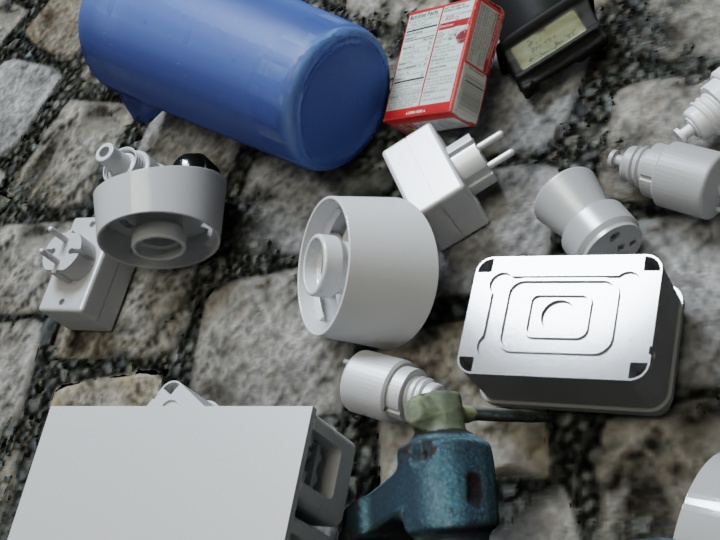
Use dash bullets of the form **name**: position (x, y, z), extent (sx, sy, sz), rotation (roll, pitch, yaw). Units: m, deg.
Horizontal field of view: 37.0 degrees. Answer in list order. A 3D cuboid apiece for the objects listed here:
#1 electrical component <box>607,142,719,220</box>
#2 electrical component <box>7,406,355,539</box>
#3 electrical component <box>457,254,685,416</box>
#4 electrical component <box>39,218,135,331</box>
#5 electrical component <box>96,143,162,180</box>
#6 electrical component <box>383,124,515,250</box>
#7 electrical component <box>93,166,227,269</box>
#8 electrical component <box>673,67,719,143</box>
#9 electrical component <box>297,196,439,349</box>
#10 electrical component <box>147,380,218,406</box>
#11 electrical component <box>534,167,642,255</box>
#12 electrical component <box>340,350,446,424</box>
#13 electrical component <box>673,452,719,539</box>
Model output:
- **electrical component**: position (0.185, -0.057, 0.644), extent (0.078, 0.040, 0.040), rotation (22, 75, 38)
- **electrical component**: position (-0.102, 0.137, 0.606), extent (0.186, 0.060, 0.105), rotation (-4, 60, 29)
- **electrical component**: position (0.121, 0.038, 0.613), extent (0.113, 0.057, 0.078), rotation (-1, 62, 31)
- **electrical component**: position (-0.219, -0.006, 0.832), extent (0.047, 0.075, 0.083), rotation (0, 62, 31)
- **electrical component**: position (-0.187, -0.078, 0.866), extent (0.048, 0.062, 0.048), rotation (-15, 56, 23)
- **electrical component**: position (0.066, -0.065, 0.716), extent (0.077, 0.047, 0.065), rotation (-32, 50, 11)
- **electrical component**: position (-0.149, -0.043, 0.802), extent (0.099, 0.099, 0.064), rotation (-16, 61, 22)
- **electrical component**: position (0.225, -0.103, 0.649), extent (0.078, 0.040, 0.040), rotation (-37, 50, 6)
- **electrical component**: position (0.000, 0.000, 0.692), extent (0.099, 0.064, 0.099), rotation (-174, 90, -67)
- **electrical component**: position (-0.099, 0.134, 0.686), extent (0.078, 0.057, 0.113), rotation (-50, 50, -6)
- **electrical component**: position (0.138, -0.029, 0.652), extent (0.045, 0.045, 0.055), rotation (-37, 50, 6)
- **electrical component**: position (0.024, 0.075, 0.659), extent (0.078, 0.040, 0.040), rotation (11, 68, 35)
- **electrical component**: position (0.186, 0.133, 0.492), extent (0.064, 0.099, 0.099), rotation (8, 67, 41)
